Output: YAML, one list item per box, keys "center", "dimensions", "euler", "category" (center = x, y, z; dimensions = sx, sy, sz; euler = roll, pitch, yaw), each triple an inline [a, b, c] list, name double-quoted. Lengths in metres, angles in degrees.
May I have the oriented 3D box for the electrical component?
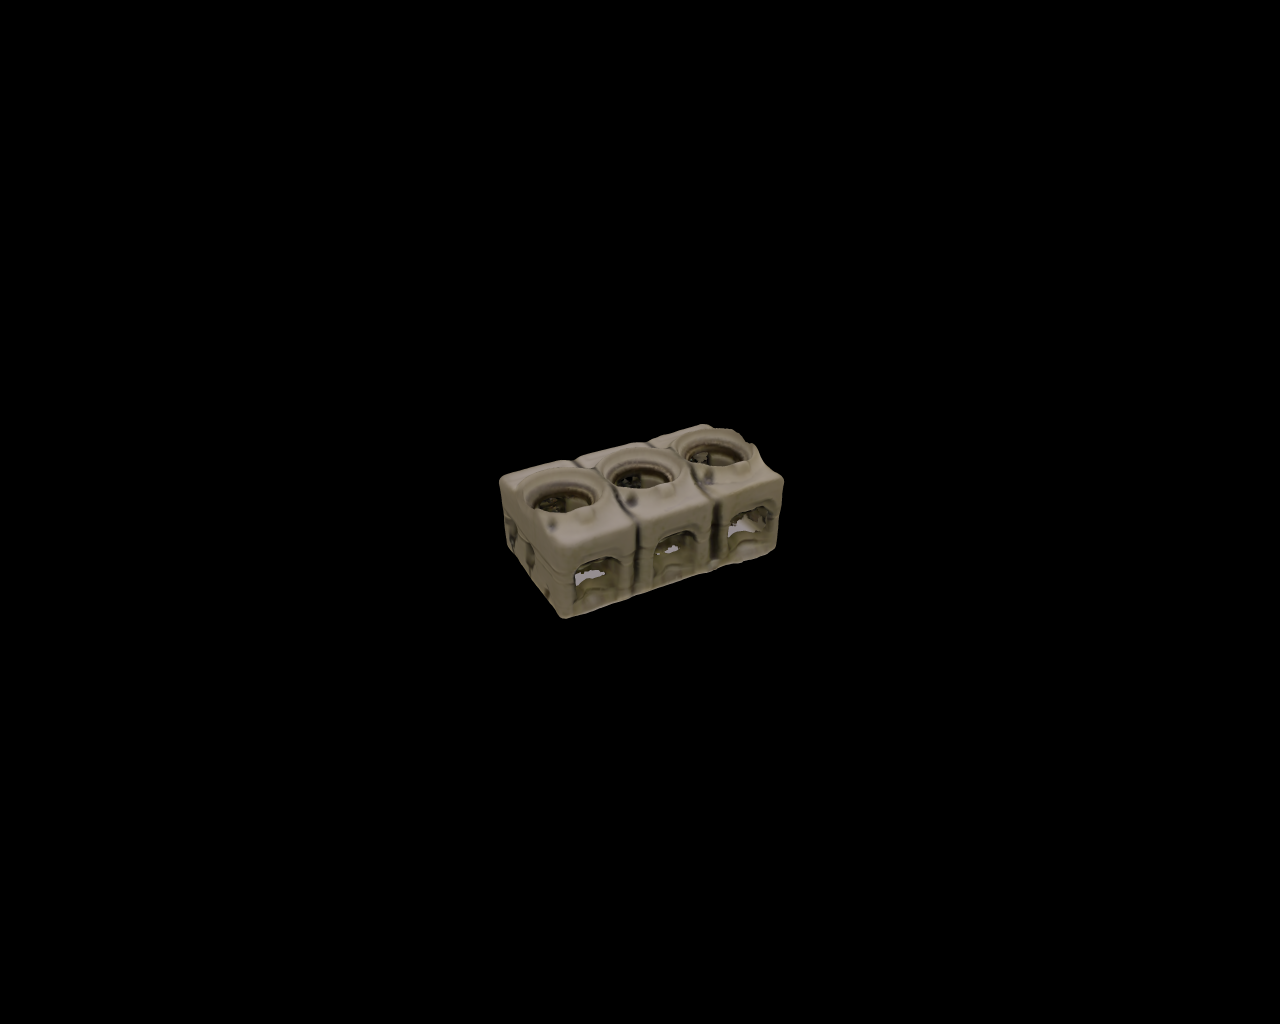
- center: [0.001, -0.003, 0.650]
  dimensions: [0.150, 0.061, 0.089]
  euler: [-17, 36, -24]
  category: "electrical component"
